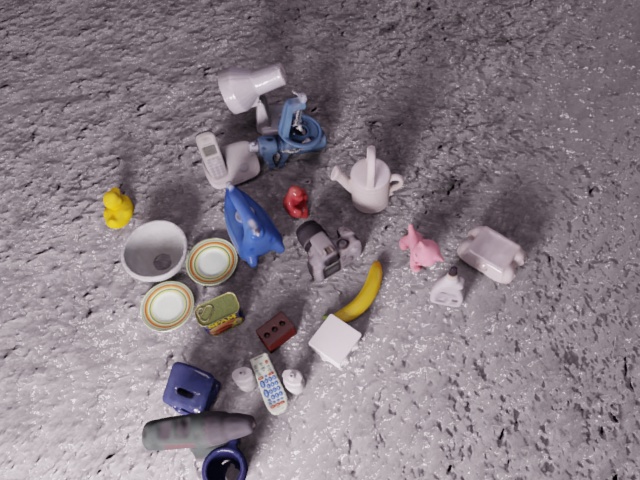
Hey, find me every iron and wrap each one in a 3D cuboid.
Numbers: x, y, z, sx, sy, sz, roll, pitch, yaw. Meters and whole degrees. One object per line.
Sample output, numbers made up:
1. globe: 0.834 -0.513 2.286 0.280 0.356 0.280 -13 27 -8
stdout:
1. iron: -0.190 -0.067 1.429 0.119 0.141 0.257 -28 64 -10

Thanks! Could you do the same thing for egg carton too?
1. egg carton: 0.409 0.035 1.369 0.150 0.069 0.107 33 69 20

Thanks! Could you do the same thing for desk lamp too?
1. desk lamp: -0.157 -0.388 1.556 0.203 0.214 0.118 -8 62 1

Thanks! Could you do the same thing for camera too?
1. camera: 0.013 0.005 1.398 0.143 0.101 0.136 -31 64 -11

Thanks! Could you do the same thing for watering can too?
1. watering can: 0.118 -0.154 1.421 0.173 0.194 0.101 -17 62 -4

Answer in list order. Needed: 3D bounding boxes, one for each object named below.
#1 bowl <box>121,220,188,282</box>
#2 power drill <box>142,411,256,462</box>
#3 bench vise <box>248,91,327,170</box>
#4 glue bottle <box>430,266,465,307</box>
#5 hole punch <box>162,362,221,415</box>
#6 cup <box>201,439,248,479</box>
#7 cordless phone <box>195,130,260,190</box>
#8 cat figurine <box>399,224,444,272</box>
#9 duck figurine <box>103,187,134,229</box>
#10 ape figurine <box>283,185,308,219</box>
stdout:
1. bowl: -0.403 0.038 1.428 0.167 0.075 0.167 -2 62 4
2. power drill: -0.226 0.392 1.151 0.229 0.208 0.075 -6 62 2
3. bench vise: -0.083 -0.278 1.488 0.207 0.220 0.121 -35 65 -13
4. glue bottle: 0.292 0.100 1.285 0.078 0.173 0.037 11 64 11
5. hole punch: -0.283 0.332 1.254 0.108 0.091 0.101 17 65 13
6. cup: -0.183 0.462 1.175 0.091 0.095 0.118 10 63 10
7. cordless phone: -0.242 -0.225 1.493 0.147 0.185 0.094 -23 63 -7
8. cat figurine: 0.241 0.018 1.364 0.067 0.118 0.127 -23 63 -7
9. duck figurine: -0.538 -0.089 1.500 0.077 0.086 0.104 0 62 5
10. ape figurine: -0.061 -0.105 1.468 0.076 0.092 0.078 27 67 18
